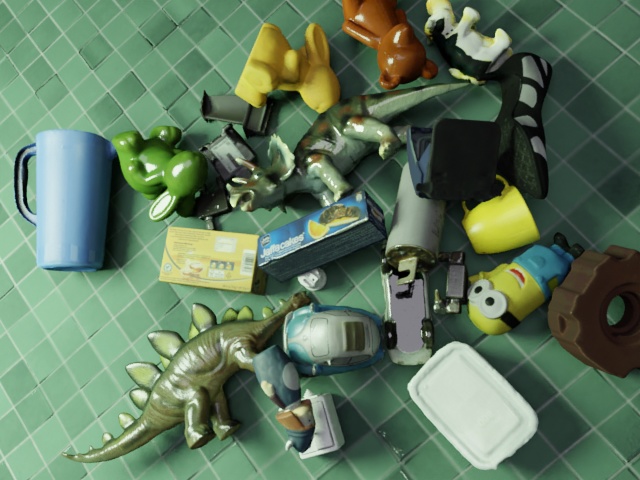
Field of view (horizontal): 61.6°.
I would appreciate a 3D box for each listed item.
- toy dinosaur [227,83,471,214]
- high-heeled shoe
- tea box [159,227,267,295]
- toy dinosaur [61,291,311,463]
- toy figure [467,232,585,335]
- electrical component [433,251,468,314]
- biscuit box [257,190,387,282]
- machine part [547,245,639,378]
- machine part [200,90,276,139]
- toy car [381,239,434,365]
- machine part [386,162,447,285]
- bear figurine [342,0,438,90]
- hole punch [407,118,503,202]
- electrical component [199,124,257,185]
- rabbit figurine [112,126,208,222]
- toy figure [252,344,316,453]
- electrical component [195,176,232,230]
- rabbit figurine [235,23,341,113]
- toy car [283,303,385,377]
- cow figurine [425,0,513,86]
[{"bbox_3d":[0.035,-0.159,0.877,0.405,0.131,0.192,-41,69,-5],"label":"toy dinosaur"},{"bbox_3d":[0.326,-0.176,0.813,0.145,0.086,0.249,-10,72,-20],"label":"high-heeled shoe"},{"bbox_3d":[-0.176,0.036,0.910,0.170,0.068,0.098,7,81,16],"label":"tea box"},{"bbox_3d":[-0.206,0.231,0.866,0.471,0.105,0.199,-42,65,-7],"label":"toy dinosaur"},{"bbox_3d":[0.299,0.069,0.782,0.180,0.082,0.089,-34,108,-2],"label":"toy figure"},{"bbox_3d":[0.198,0.062,0.809,0.045,0.078,0.102,3,81,19],"label":"electrical component"},{"bbox_3d":[-0.002,-0.002,0.823,0.203,0.062,0.059,-23,50,23],"label":"biscuit box"},{"bbox_3d":[0.404,0.097,0.729,0.179,0.056,0.179,-1,95,-8],"label":"machine part"},{"bbox_3d":[-0.154,-0.231,0.973,0.139,0.039,0.084,14,88,14],"label":"machine part"},{"bbox_3d":[0.134,0.090,0.830,0.074,0.056,0.201,-4,75,7],"label":"toy car"},{"bbox_3d":[0.150,-0.040,0.811,0.079,0.079,0.243,7,56,15],"label":"machine part"},{"bbox_3d":[0.111,-0.344,0.870,0.120,0.131,0.196,-16,55,-13],"label":"bear figurine"},{"bbox_3d":[0.187,-0.114,0.777,0.142,0.092,0.115,0,99,-21],"label":"hole punch"},{"bbox_3d":[-0.147,-0.138,0.943,0.075,0.048,0.119,-41,103,6],"label":"electrical component"},{"bbox_3d":[-0.262,-0.111,0.916,0.170,0.121,0.159,16,108,38],"label":"rabbit figurine"},{"bbox_3d":[-0.046,0.227,0.763,0.064,0.058,0.154,-24,85,-32],"label":"toy figure"},{"bbox_3d":[-0.187,-0.064,0.956,0.063,0.021,0.094,-16,75,9],"label":"electrical component"},{"bbox_3d":[-0.041,-0.284,0.923,0.173,0.122,0.162,25,66,-9],"label":"rabbit figurine"},{"bbox_3d":[0.030,0.149,0.801,0.162,0.103,0.109,2,77,-14],"label":"toy car"},{"bbox_3d":[0.226,-0.327,0.886,0.167,0.068,0.098,43,97,18],"label":"cow figurine"}]
